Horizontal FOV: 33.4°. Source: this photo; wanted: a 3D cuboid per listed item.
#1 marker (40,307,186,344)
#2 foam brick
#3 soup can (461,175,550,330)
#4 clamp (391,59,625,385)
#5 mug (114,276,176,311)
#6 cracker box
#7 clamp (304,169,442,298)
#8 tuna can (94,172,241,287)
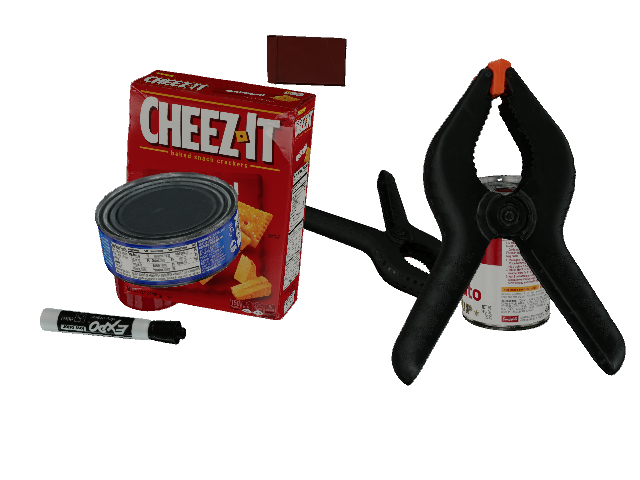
[{"bbox_3d":[-0.167,0.069,0.862,0.121,0.020,0.020,5,1,12],"label":"marker"},{"bbox_3d":[-0.015,-0.192,1.143,0.078,0.051,0.053,0,12,-13],"label":"foam brick"},{"bbox_3d":[0.139,0.008,0.793,0.068,0.102,0.068,-2,17,0],"label":"soup can"},{"bbox_3d":[0.085,-0.004,0.553,0.120,0.171,0.039,-11,-5,-11],"label":"clamp"},{"bbox_3d":[-0.199,0.021,1.198,0.117,0.081,0.093,26,40,35],"label":"mug"},{"bbox_3d":[-0.099,-0.041,1.017,0.164,0.214,0.072,10,22,12],"label":"cracker box"},{"bbox_3d":[0.073,0.004,1.195,0.164,0.036,0.210,-16,51,-35],"label":"clamp"},{"bbox_3d":[-0.091,-0.007,0.645,0.086,0.034,0.086,-3,31,2],"label":"tuna can"}]
